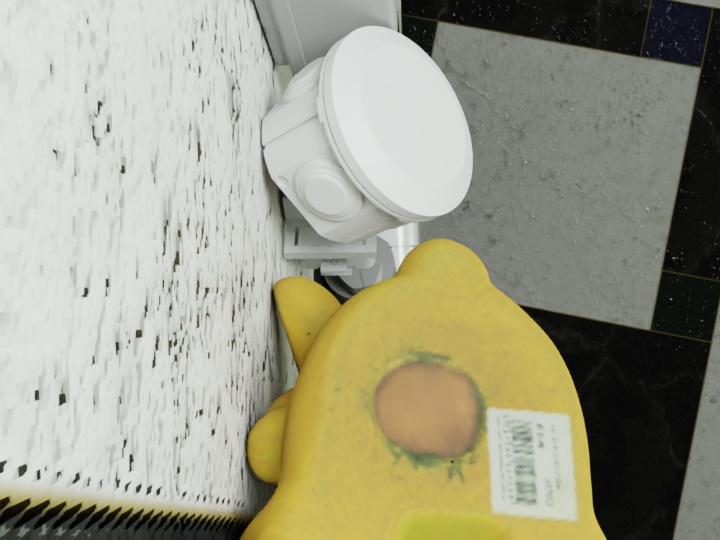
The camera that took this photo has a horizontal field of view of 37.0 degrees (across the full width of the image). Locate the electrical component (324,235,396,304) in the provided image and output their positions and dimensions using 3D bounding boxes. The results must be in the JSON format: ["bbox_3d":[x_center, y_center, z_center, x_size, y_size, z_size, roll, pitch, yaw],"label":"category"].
[{"bbox_3d":[0.000,0.000,0.649,0.081,0.043,0.043,76,13,-70],"label":"electrical component"}]

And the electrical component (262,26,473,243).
[{"bbox_3d":[0.004,-0.053,0.437,0.080,0.051,0.080,21,58,-39],"label":"electrical component"}]

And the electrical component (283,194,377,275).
[{"bbox_3d":[-0.012,-0.034,0.510,0.063,0.042,0.081,88,3,-58],"label":"electrical component"}]

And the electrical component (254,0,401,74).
[{"bbox_3d":[-0.014,-0.152,0.439,0.108,0.056,0.108,74,15,-74],"label":"electrical component"}]

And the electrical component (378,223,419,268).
[{"bbox_3d":[0.019,-0.024,0.855,0.095,0.054,0.059,-16,104,-86],"label":"electrical component"}]
